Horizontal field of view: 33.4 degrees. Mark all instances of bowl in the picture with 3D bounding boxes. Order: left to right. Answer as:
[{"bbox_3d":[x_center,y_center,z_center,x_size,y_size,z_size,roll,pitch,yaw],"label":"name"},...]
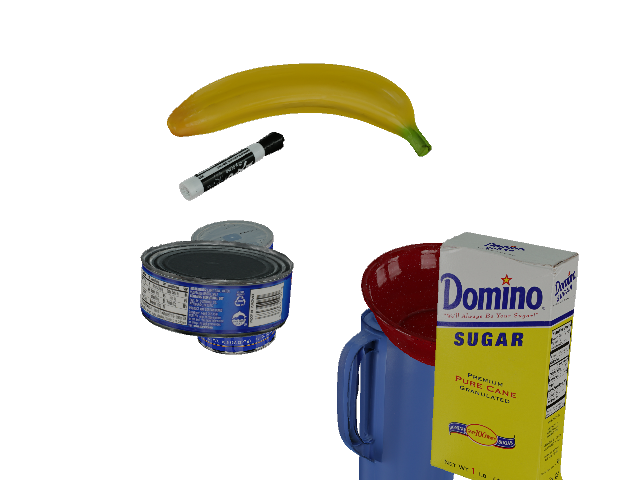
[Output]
[{"bbox_3d":[0.115,0.066,0.963,0.162,0.055,0.162,3,32,-2],"label":"bowl"}]

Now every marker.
[{"bbox_3d":[-0.082,-0.073,1.021,0.120,0.020,0.020,-33,18,-30],"label":"marker"}]

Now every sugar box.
[{"bbox_3d":[0.130,0.089,0.767,0.093,0.176,0.048,11,21,37],"label":"sugar box"}]

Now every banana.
[{"bbox_3d":[-0.014,-0.104,0.801,0.197,0.069,0.037,3,-39,-6],"label":"banana"}]

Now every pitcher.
[{"bbox_3d":[0.096,0.202,1.235,0.149,0.243,0.145,5,14,7],"label":"pitcher"}]

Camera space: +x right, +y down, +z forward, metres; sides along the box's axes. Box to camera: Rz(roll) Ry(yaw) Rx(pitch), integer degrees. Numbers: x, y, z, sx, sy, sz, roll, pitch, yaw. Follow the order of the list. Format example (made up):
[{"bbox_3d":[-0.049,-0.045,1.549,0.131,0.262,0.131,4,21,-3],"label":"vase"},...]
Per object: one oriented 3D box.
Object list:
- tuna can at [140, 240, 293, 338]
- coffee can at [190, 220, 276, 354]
[{"bbox_3d":[-0.059,0.026,0.604,0.086,0.034,0.086,4,14,-1],"label":"tuna can"},{"bbox_3d":[-0.109,0.058,1.348,0.103,0.140,0.103,-1,24,0],"label":"coffee can"}]
